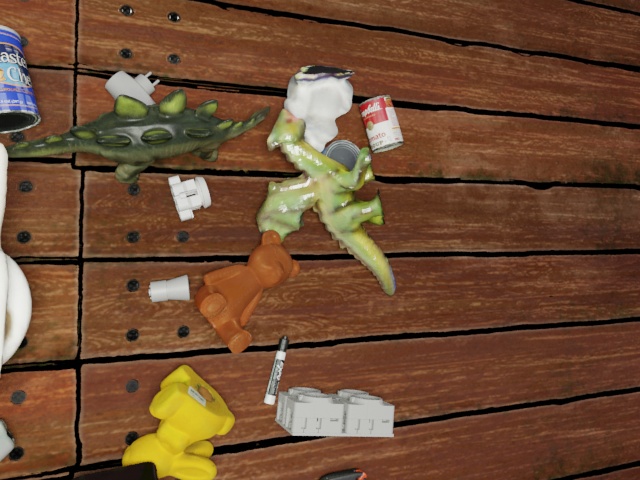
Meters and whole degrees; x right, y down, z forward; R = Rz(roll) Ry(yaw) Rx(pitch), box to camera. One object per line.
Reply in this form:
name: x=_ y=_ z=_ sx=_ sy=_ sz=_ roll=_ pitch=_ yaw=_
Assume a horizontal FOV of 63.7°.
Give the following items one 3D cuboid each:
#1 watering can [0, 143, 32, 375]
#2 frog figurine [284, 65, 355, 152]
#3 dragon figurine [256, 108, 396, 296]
watering can: x=-0.465 y=0.053 z=0.717 sx=0.104 sy=0.223 sz=0.350 roll=4 pitch=81 yaw=-39
frog figurine: x=-0.001 y=-0.257 z=1.014 sx=0.138 sy=0.124 sz=0.156 roll=-18 pitch=126 yaw=-30
dragon figurine: x=0.003 y=-0.049 z=0.975 sx=0.243 sy=0.124 sz=0.405 roll=-12 pitch=107 yaw=0
